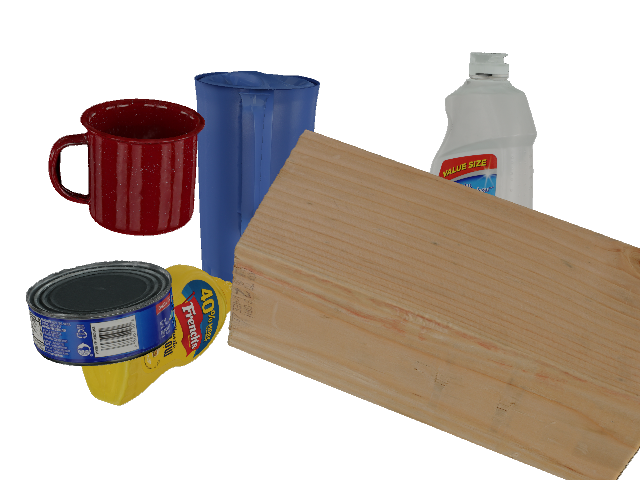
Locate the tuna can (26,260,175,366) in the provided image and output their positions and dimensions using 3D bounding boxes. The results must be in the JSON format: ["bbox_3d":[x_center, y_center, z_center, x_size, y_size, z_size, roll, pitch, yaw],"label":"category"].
[{"bbox_3d":[-0.130,0.043,0.637,0.086,0.034,0.086,-3,19,1],"label":"tuna can"}]

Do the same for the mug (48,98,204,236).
[{"bbox_3d":[-0.148,-0.055,0.817,0.117,0.081,0.093,-4,28,-19],"label":"mug"}]

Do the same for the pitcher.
[{"bbox_3d":[-0.073,-0.059,1.156,0.145,0.243,0.148,16,21,40],"label":"pitcher"}]

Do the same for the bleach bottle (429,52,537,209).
[{"bbox_3d":[0.120,-0.023,0.855,0.103,0.251,0.067,13,16,42],"label":"bleach bottle"}]

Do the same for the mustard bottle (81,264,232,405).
[{"bbox_3d":[-0.141,0.075,1.000,0.058,0.096,0.191,11,21,29],"label":"mustard bottle"}]

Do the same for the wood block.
[{"bbox_3d":[0.066,0.035,0.539,0.206,0.090,0.090,20,-39,9],"label":"wood block"}]
